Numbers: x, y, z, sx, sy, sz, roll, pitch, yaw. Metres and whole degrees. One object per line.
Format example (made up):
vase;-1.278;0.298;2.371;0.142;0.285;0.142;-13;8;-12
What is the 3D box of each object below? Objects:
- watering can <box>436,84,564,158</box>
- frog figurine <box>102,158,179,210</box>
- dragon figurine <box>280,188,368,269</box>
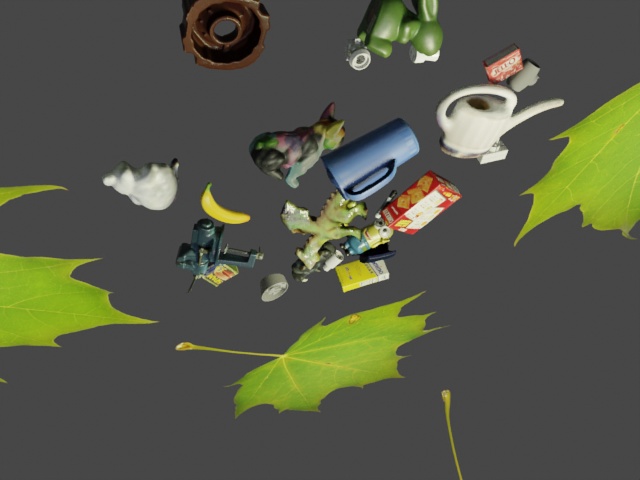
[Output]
watering can;0.467;-0.320;1.399;0.348;0.106;0.219;2;141;-13
frog figurine;-0.418;-0.131;1.205;0.160;0.124;0.135;-4;163;-41
dragon figurine;0.005;-0.077;1.526;0.243;0.125;0.400;-4;128;-11
